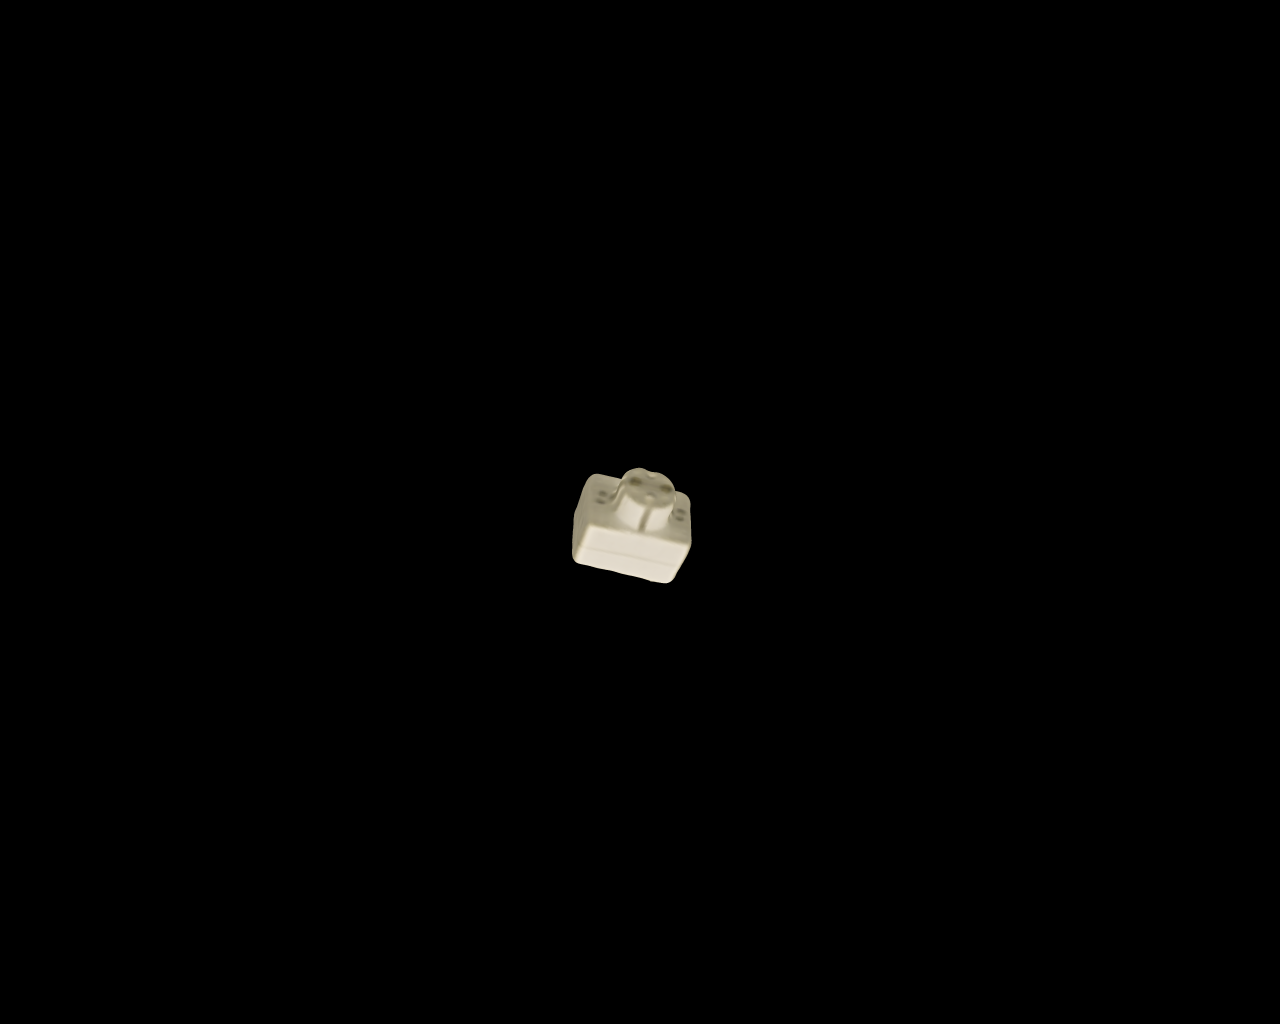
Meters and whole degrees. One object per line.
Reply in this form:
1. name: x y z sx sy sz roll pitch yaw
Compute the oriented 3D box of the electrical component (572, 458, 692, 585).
1. electrical component: 0.001 -0.003 0.650 0.066 0.047 0.076 13 -47 -12
